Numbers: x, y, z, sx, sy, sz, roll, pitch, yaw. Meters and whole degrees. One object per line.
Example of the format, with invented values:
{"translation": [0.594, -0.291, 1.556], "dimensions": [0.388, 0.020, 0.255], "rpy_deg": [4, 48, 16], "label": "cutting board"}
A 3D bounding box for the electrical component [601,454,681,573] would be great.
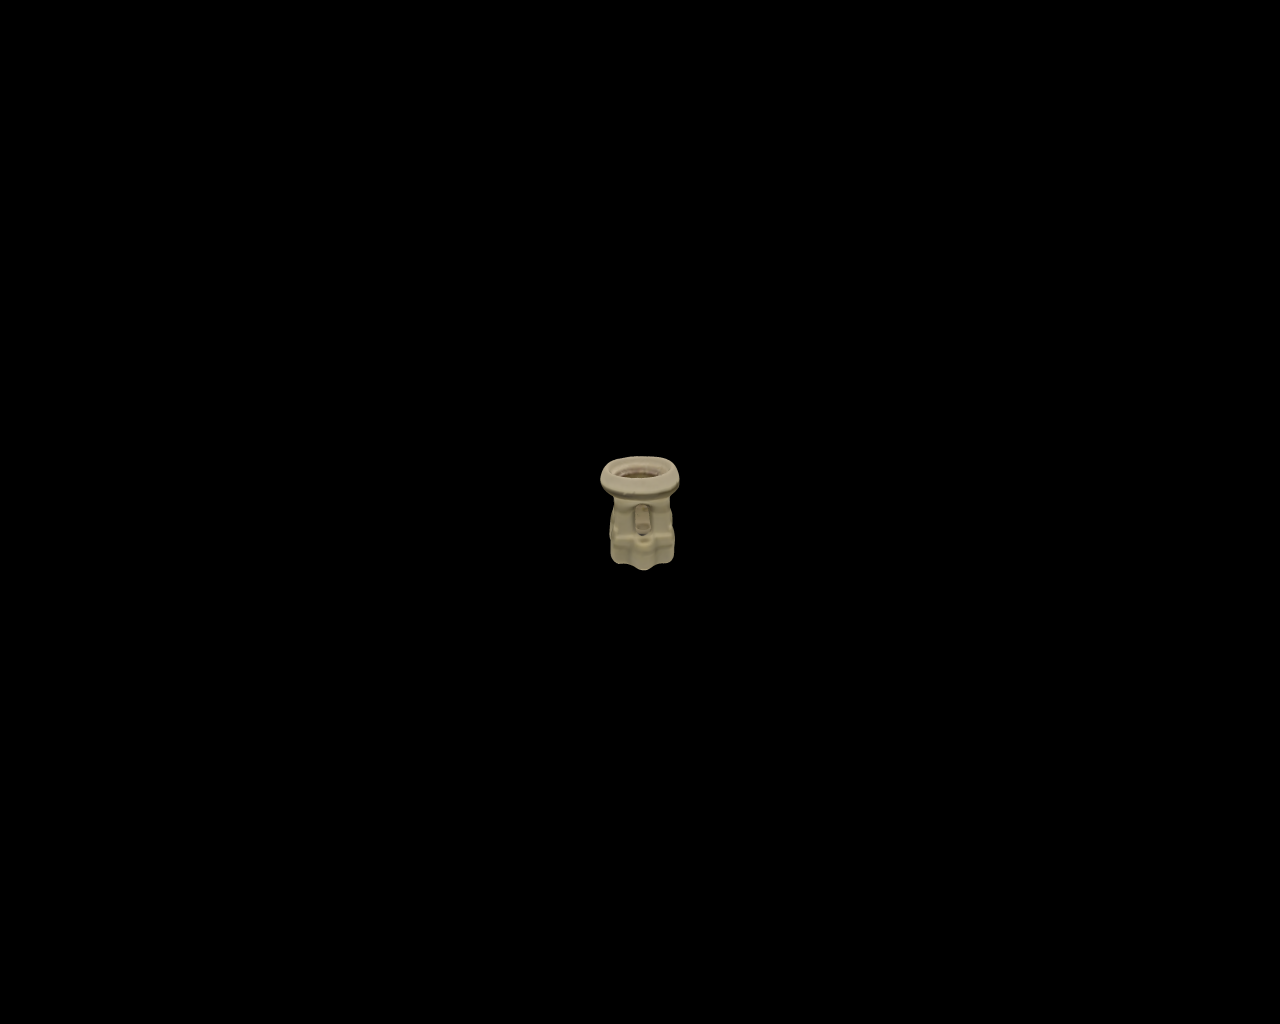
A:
{"translation": [0.001, -0.003, 0.650], "dimensions": [0.048, 0.055, 0.066], "rpy_deg": [-1, 24, -3], "label": "electrical component"}
